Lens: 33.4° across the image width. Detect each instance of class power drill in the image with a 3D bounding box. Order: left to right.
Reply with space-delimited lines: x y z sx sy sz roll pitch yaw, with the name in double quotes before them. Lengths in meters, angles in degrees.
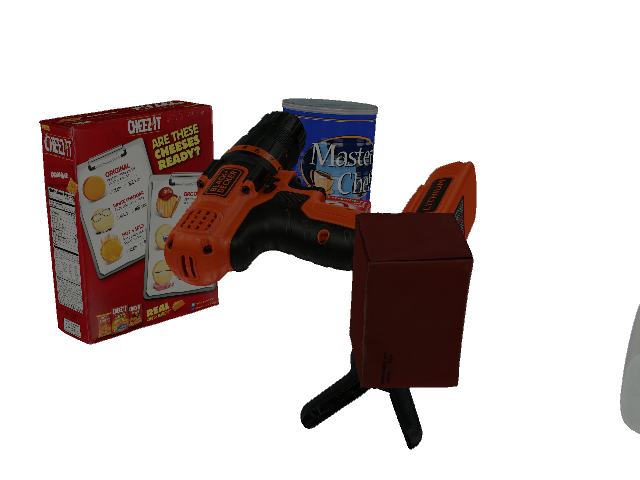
"power drill" 0.008 -0.027 0.733 0.188 0.057 0.184 7 40 21

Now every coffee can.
"coffee can" 0.006 -0.078 1.150 0.103 0.140 0.103 4 12 -1

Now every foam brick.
"foam brick" 0.044 0.030 0.543 0.053 0.078 0.051 0 30 -5

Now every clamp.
"clamp" 0.069 0.137 1.059 0.120 0.039 0.171 19 49 22

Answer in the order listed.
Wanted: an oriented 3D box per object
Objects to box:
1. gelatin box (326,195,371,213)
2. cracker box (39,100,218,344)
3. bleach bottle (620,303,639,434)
"gelatin box" -0.006 -0.017 0.950 0.089 0.030 0.073 9 26 13
"cracker box" -0.186 -0.023 1.062 0.163 0.214 0.072 -16 21 -42
"bleach bottle" 0.277 0.062 0.757 0.103 0.068 0.250 11 22 20
